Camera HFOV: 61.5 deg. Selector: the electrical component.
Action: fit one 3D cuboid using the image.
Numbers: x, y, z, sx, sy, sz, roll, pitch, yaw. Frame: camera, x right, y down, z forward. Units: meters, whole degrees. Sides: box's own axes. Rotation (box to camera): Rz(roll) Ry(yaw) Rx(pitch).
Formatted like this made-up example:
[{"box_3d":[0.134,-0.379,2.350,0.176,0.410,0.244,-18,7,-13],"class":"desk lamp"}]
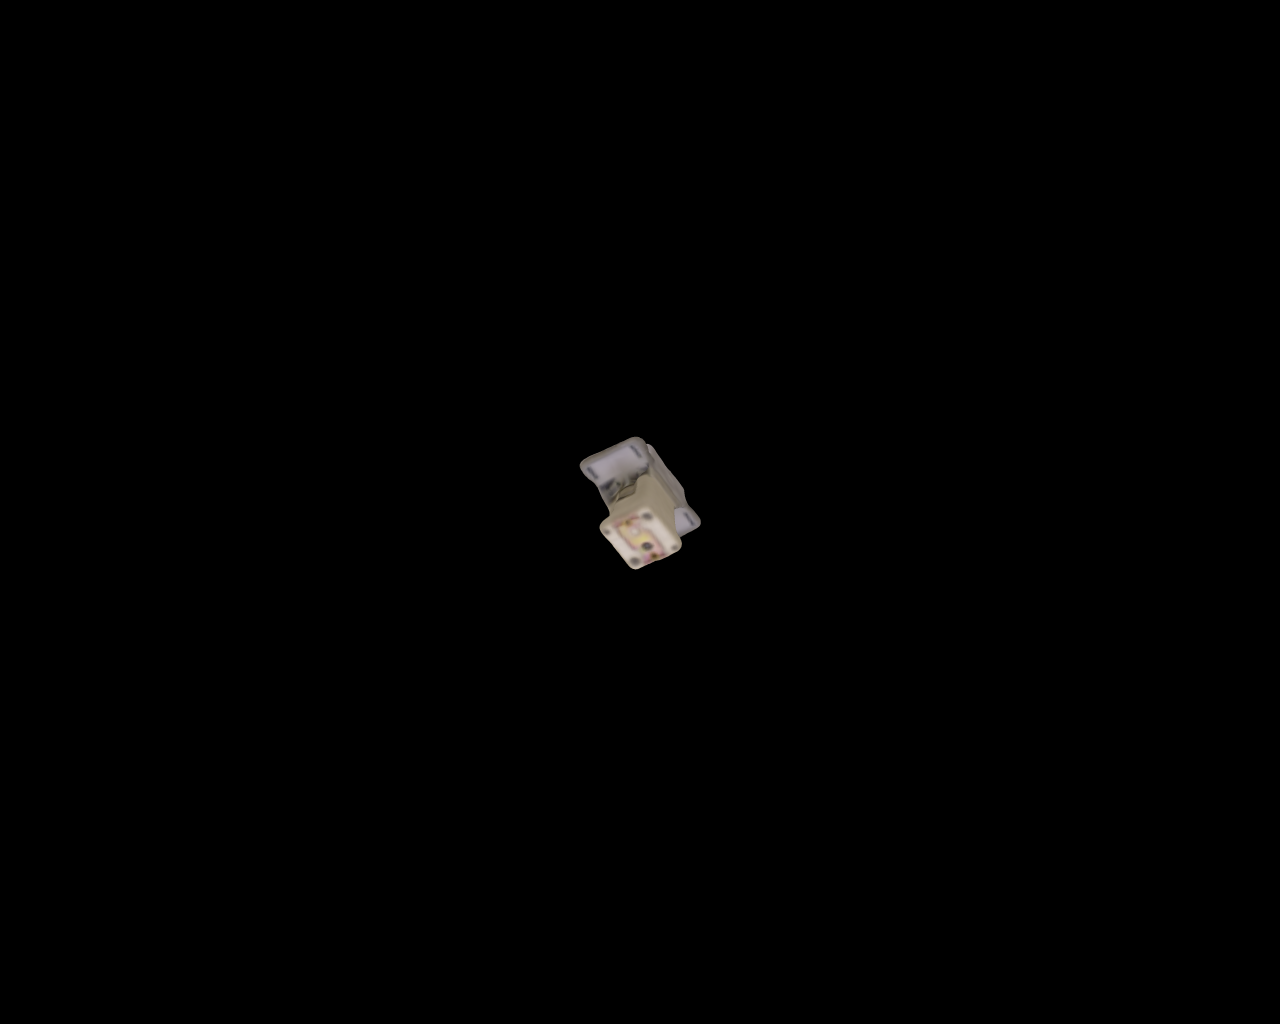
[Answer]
[{"box_3d":[0.001,-0.003,0.650,0.042,0.064,0.081,-25,-54,20],"class":"electrical component"}]
